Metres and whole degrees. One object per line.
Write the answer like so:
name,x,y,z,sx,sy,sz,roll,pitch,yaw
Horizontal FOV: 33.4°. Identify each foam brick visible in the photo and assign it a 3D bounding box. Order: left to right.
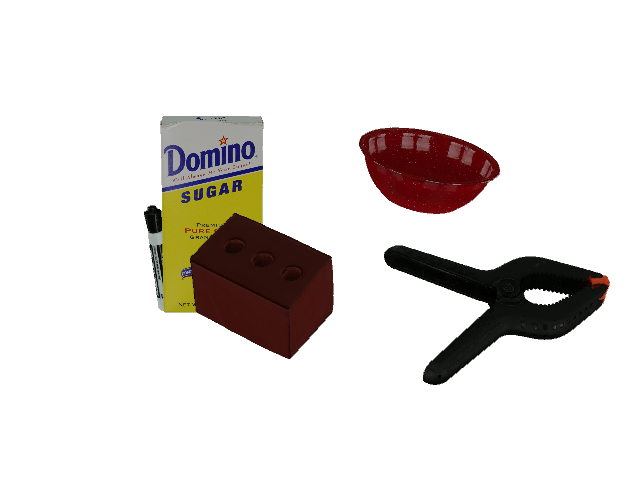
foam brick,-0.037,0.029,0.686,0.078,0.051,0.052,24,48,21

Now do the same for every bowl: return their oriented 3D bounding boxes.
bowl,0.118,-0.074,1.211,0.162,0.055,0.162,8,26,-4

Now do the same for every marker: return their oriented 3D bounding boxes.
marker,-0.177,0.019,1.173,0.020,0.121,0.020,-5,22,2

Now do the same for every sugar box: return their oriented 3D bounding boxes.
sugar box,-0.098,-0.024,0.970,0.093,0.176,0.048,-1,15,-5

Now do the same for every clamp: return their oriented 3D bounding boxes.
clamp,0.172,0.065,1.003,0.210,0.164,0.036,-1,-44,-4
